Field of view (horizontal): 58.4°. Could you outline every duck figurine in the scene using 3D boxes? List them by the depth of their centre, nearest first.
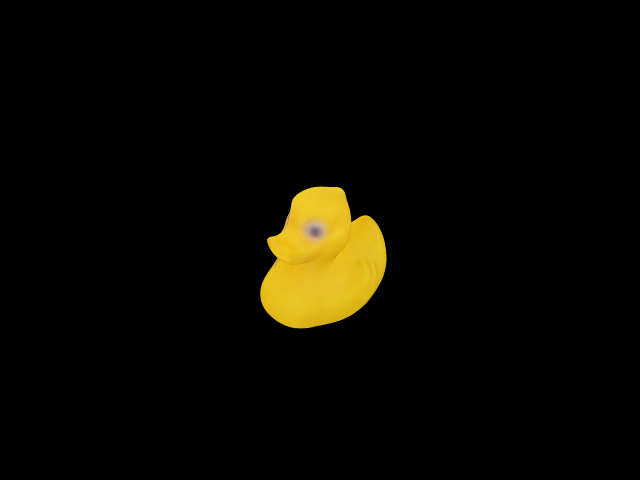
[{"bbox_3d":[0.004,0.001,0.400,0.105,0.086,0.077,-29,46,-33],"label":"duck figurine"}]
